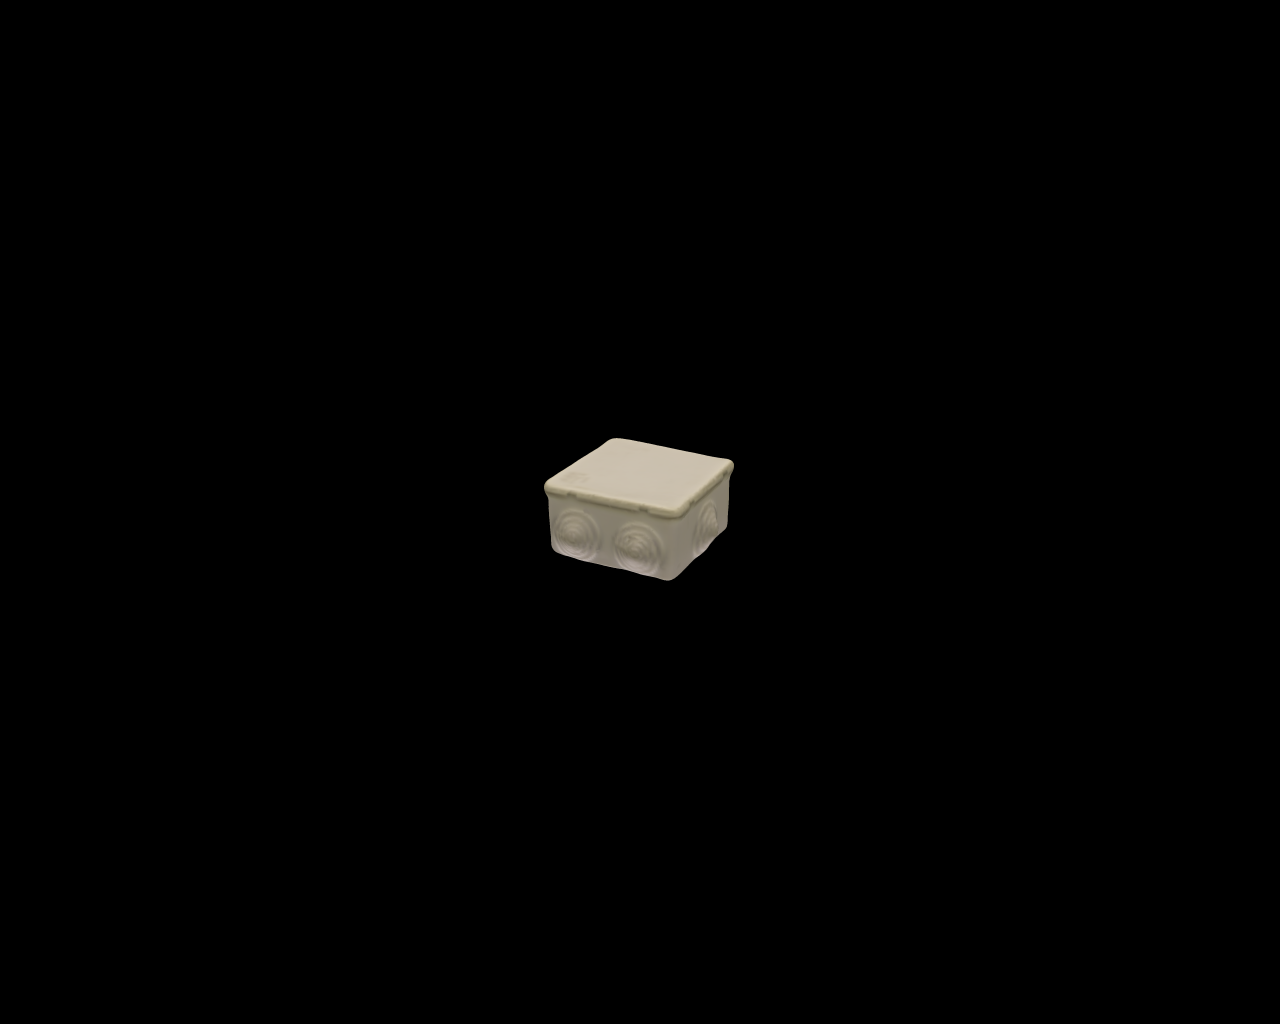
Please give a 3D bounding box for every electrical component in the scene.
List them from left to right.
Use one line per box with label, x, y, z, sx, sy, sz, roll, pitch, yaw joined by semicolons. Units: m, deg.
electrical component;0.001;-0.003;0.650;0.100;0.048;0.100;12;28;25
